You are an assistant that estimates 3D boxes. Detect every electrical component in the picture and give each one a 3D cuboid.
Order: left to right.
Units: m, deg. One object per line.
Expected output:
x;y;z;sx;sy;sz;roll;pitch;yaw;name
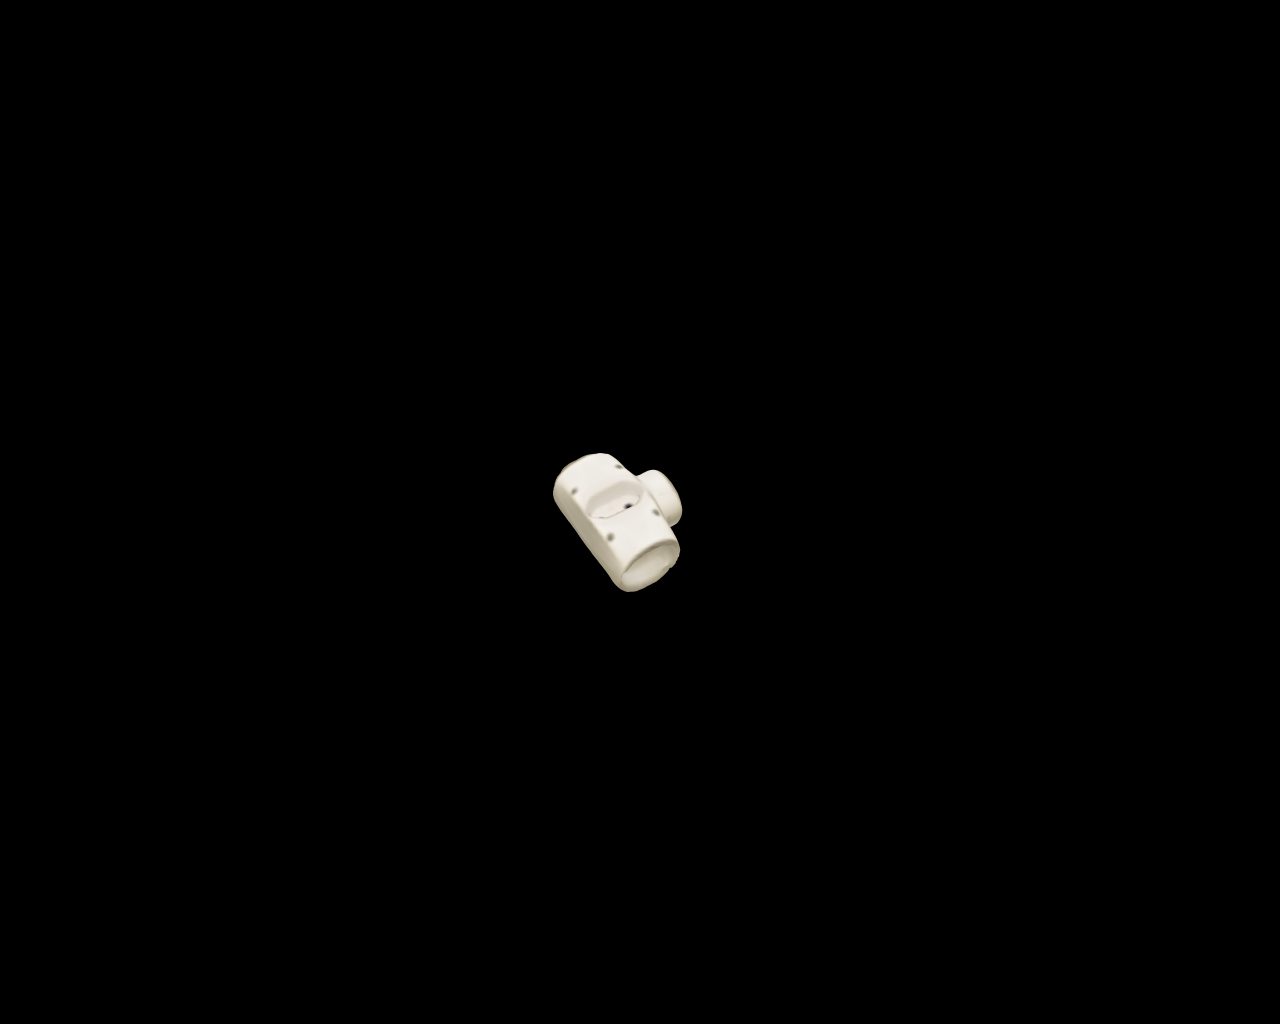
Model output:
0.001;-0.003;0.650;0.079;0.077;0.043;-27;-32;-18;electrical component
